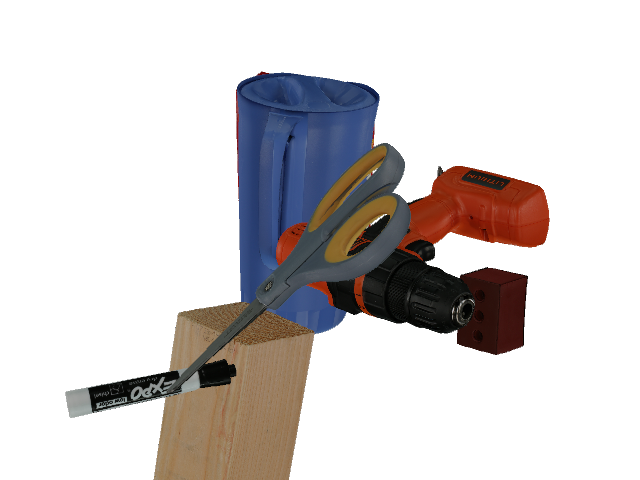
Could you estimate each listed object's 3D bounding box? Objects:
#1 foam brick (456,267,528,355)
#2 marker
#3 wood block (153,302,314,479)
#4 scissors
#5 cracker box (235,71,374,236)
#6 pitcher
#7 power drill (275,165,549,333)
[{"bbox_3d":[0.178,0.073,1.106,0.053,0.078,0.051,13,18,42],"label":"foam brick"},{"bbox_3d":[-0.119,0.104,0.757,0.121,0.020,0.020,-10,3,-16],"label":"marker"},{"bbox_3d":[-0.082,0.169,0.953,0.090,0.206,0.090,20,17,36],"label":"wood block"},{"bbox_3d":[-0.016,0.030,0.605,0.016,0.202,0.096,37,5,-26],"label":"scissors"},{"bbox_3d":[-0.021,-0.086,1.334,0.164,0.214,0.072,17,36,24],"label":"cracker box"},{"bbox_3d":[-0.023,-0.031,1.028,0.149,0.243,0.145,-10,27,-29],"label":"pitcher"},{"bbox_3d":[0.087,0.003,0.806,0.187,0.057,0.185,-22,29,-36],"label":"power drill"}]
